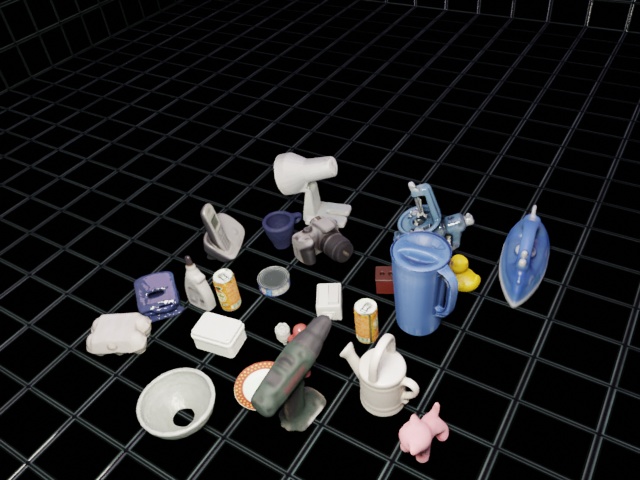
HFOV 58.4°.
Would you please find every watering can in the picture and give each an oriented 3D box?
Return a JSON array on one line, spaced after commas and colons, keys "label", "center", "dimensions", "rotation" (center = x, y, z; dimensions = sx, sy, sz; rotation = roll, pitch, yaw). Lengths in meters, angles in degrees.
[{"label": "watering can", "center": [0.121, 0.271, 1.187], "dimensions": [0.172, 0.194, 0.101], "rotation": [4, 43, 13]}]

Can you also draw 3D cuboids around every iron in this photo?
[{"label": "iron", "center": [0.516, 0.035, 1.439], "dimensions": [0.118, 0.142, 0.258], "rotation": [11, 44, 19]}]

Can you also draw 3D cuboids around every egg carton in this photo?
[{"label": "egg carton", "center": [-0.492, 0.234, 1.405], "dimensions": [0.150, 0.069, 0.107], "rotation": [-4, 41, 3]}]

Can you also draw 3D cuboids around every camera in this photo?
[{"label": "camera", "center": [0.014, 0.006, 1.571], "dimensions": [0.143, 0.101, 0.136], "rotation": [-31, 47, -25]}]

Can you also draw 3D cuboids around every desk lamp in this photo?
[{"label": "desk lamp", "center": [-0.020, -0.154, 1.670], "dimensions": [0.202, 0.214, 0.118], "rotation": [6, 43, 14]}]

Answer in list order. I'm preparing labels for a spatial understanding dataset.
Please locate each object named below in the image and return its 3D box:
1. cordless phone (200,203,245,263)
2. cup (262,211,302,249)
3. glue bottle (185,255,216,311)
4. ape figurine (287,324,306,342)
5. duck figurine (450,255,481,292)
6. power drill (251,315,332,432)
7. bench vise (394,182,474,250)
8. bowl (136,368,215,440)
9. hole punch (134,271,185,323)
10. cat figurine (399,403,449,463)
[{"label": "cordless phone", "center": [-0.279, -0.043, 1.602], "dimensions": [0.094, 0.185, 0.147], "rotation": [1, 42, 9]}, {"label": "cup", "center": [-0.101, -0.027, 1.627], "dimensions": [0.118, 0.095, 0.091], "rotation": [-24, 44, -18]}, {"label": "glue bottle", "center": [-0.314, 0.105, 1.449], "dimensions": [0.078, 0.173, 0.037], "rotation": [19, 48, 27]}, {"label": "ape figurine", "center": [-0.040, 0.231, 1.331], "dimensions": [0.077, 0.092, 0.076], "rotation": [8, 44, 17]}, {"label": "duck figurine", "center": [0.357, 0.078, 1.454], "dimensions": [0.104, 0.086, 0.078], "rotation": [21, 49, 28]}, {"label": "power drill", "center": [-0.044, 0.289, 1.178], "dimensions": [0.075, 0.209, 0.230], "rotation": [23, 49, 29]}, {"label": "bench vise", "center": [0.300, -0.074, 1.532], "dimensions": [0.207, 0.220, 0.121], "rotation": [-15, 42, -8]}, {"label": "bowl", "center": [-0.300, 0.363, 1.230], "dimensions": [0.167, 0.075, 0.167], "rotation": [-4, 41, 4]}, {"label": "hole punch", "center": [-0.416, 0.146, 1.479], "dimensions": [0.109, 0.091, 0.101], "rotation": [-16, 42, -10]}, {"label": "cat figurine", "center": [0.199, 0.373, 1.119], "dimensions": [0.067, 0.118, 0.128], "rotation": [27, 52, 33]}]
